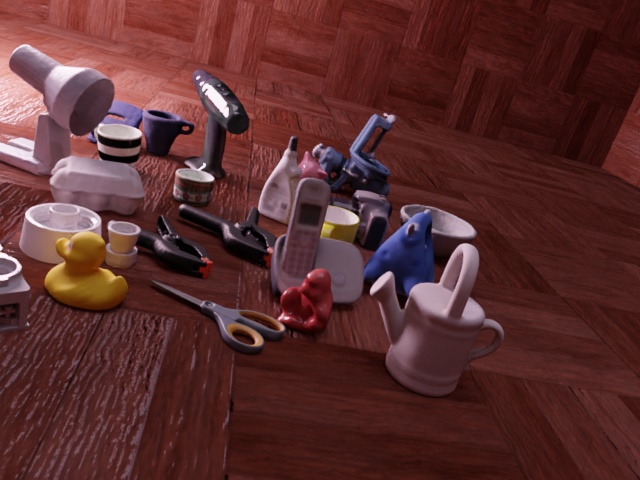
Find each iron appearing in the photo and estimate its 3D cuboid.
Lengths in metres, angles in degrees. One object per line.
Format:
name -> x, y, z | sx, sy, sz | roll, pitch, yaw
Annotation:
iron -> 0.167, 0.008, 1.030 | 0.118, 0.141, 0.259 | 22, 22, 14

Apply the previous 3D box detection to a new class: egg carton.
egg carton -> -0.381, -0.094, 0.986 | 0.151, 0.069, 0.107 | 6, 24, -25

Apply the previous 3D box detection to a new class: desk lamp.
desk lamp -> -0.491, -0.231, 1.043 | 0.203, 0.213, 0.118 | 19, 22, 8

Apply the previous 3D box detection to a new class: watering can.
watering can -> 0.152, 0.094, 0.739 | 0.173, 0.194, 0.100 | 9, 23, -18

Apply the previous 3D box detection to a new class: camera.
camera -> 0.071, -0.059, 1.181 | 0.137, 0.101, 0.143 | 14, 22, -7

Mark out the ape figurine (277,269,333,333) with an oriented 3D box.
ape figurine -> -0.011, 0.081, 0.793 | 0.076, 0.092, 0.077 | -1, 27, -37

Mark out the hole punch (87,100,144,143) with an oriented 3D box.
hole punch -> -0.465, -0.265, 1.311 | 0.108, 0.091, 0.101 | 15, 22, -2

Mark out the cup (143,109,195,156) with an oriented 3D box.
cup -> -0.357, -0.243, 1.331 | 0.118, 0.095, 0.091 | 10, 22, -15

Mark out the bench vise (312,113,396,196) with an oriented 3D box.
bench vise -> 0.096, -0.214, 1.413 | 0.208, 0.220, 0.121 | 7, 23, -23

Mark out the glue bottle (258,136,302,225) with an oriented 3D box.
glue bottle -> -0.069, -0.122, 1.134 | 0.078, 0.173, 0.037 | 23, 23, 18

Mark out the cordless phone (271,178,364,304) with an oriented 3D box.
cordless phone -> 0.008, 0.003, 0.869 | 0.148, 0.185, 0.094 | 7, 23, -22

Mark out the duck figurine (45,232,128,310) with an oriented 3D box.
duck figurine -> -0.289, 0.033, 0.719 | 0.104, 0.086, 0.077 | 19, 22, 8

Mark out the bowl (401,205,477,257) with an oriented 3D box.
bowl -> 0.242, -0.010, 1.219 | 0.167, 0.075, 0.167 | 14, 22, -5

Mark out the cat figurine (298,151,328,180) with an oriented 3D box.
cat figurine -> -0.039, -0.147, 1.292 | 0.067, 0.118, 0.127 | 1, 26, -33

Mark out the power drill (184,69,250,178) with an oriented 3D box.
power drill -> -0.244, -0.257, 1.289 | 0.076, 0.208, 0.228 | -4, 29, -41
